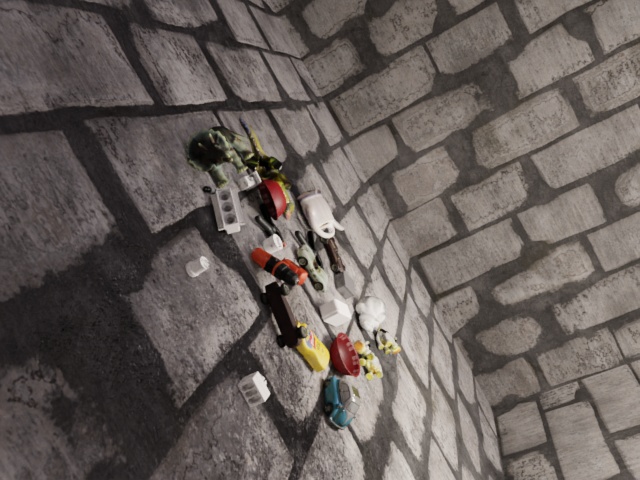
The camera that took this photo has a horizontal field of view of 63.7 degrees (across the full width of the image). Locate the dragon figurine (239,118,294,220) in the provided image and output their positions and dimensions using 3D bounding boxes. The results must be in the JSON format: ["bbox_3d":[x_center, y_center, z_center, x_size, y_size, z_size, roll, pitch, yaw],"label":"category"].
[{"bbox_3d":[-0.198,-0.271,2.001,0.242,0.122,0.412,48,18,-86],"label":"dragon figurine"}]

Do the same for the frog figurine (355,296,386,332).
[{"bbox_3d":[0.213,0.314,2.210,0.138,0.120,0.161,32,25,11],"label":"frog figurine"}]

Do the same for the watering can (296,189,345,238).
[{"bbox_3d":[0.007,-0.114,2.257,0.225,0.103,0.349,64,19,5],"label":"watering can"}]
